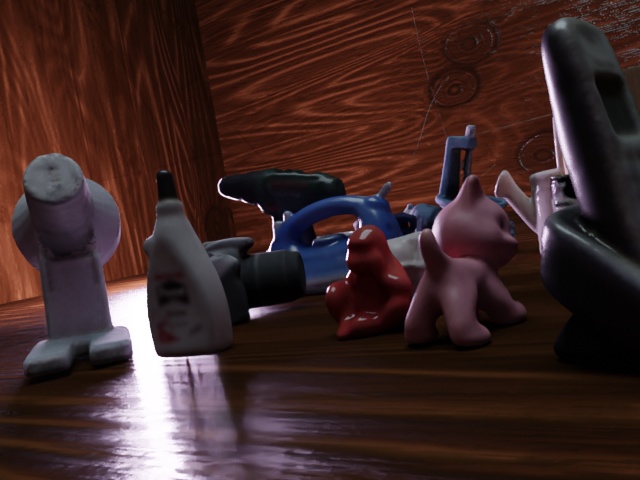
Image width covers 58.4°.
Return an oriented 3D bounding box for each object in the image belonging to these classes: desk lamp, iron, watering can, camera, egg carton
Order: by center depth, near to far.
[{"bbox_3d":[-0.269,0.021,0.624,0.118,0.213,0.203,-11,2,-21],"label":"desk lamp"},{"bbox_3d":[0.135,0.024,0.663,0.107,0.069,0.151,-9,2,32],"label":"egg carton"},{"bbox_3d":[-0.092,0.045,0.722,0.136,0.101,0.143,-10,2,6],"label":"camera"},{"bbox_3d":[0.334,-0.078,0.790,0.172,0.194,0.101,-10,2,5],"label":"watering can"},{"bbox_3d":[0.008,0.003,0.854,0.257,0.141,0.119,-9,2,21],"label":"iron"}]

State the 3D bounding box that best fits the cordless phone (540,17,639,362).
[{"bbox_3d":[0.183,-0.033,0.325,0.148,0.185,0.093,-12,3,-44],"label":"cordless phone"}]

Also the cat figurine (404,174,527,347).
[{"bbox_3d":[0.110,0.010,0.441,0.067,0.118,0.128,-8,2,39],"label":"cat figurine"}]

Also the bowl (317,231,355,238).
[{"bbox_3d":[0.000,0.032,1.069,0.167,0.075,0.167,-10,2,1],"label":"bowl"}]

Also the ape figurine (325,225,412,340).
[{"bbox_3d":[0.044,0.033,0.496,0.077,0.092,0.076,-8,3,44],"label":"ape figurine"}]

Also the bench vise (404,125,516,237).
[{"bbox_3d":[0.224,-0.078,0.999,0.206,0.220,0.122,-9,2,29],"label":"bench vise"}]

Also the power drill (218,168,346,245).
[{"bbox_3d":[-0.061,-0.023,0.971,0.229,0.208,0.076,-9,2,22],"label":"power drill"}]

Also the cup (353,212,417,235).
[{"bbox_3d":[0.116,0.006,0.935,0.092,0.095,0.117,-12,3,-43],"label":"cup"}]

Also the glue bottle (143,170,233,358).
[{"bbox_3d":[-0.132,0.021,0.534,0.078,0.173,0.037,-9,2,21],"label":"glue bottle"}]
